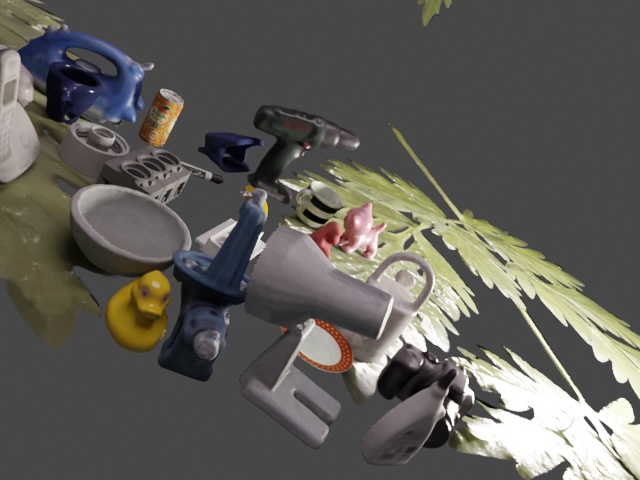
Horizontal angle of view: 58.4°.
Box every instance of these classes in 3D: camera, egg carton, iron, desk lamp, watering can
[{"bbox_3d":[0.165,0.236,0.871,0.143,0.100,0.137,36,24,4],"label":"camera"},{"bbox_3d":[-0.554,-0.280,0.961,0.150,0.069,0.107,44,25,21],"label":"egg carton"},{"bbox_3d":[-0.455,-0.336,1.103,0.259,0.141,0.118,26,25,-19],"label":"iron"},{"bbox_3d":[-0.017,0.114,0.727,0.203,0.213,0.118,36,24,5],"label":"desk lamp"},{"bbox_3d":[0.112,0.098,0.948,0.101,0.194,0.173,29,24,-11],"label":"watering can"}]

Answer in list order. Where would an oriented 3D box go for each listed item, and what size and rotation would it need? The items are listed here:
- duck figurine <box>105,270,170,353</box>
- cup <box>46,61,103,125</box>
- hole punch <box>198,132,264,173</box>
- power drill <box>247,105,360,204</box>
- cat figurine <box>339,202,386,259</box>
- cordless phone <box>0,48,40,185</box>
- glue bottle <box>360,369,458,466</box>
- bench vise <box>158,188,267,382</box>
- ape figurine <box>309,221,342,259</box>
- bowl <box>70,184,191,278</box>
[{"bbox_3d":[-0.215,0.075,0.707,0.078,0.086,0.104,20,27,-29],"label":"duck figurine"},{"bbox_3d":[-0.445,-0.248,1.009,0.092,0.095,0.117,25,25,-20],"label":"cup"},{"bbox_3d":[-0.195,-0.210,1.262,0.101,0.091,0.109,42,25,17],"label":"hole punch"},{"bbox_3d":[-0.056,-0.188,1.254,0.230,0.208,0.075,24,25,-22],"label":"power drill"},{"bbox_3d":[0.093,-0.027,1.256,0.128,0.117,0.067,12,32,-40],"label":"cat figurine"},{"bbox_3d":[-0.429,-0.181,0.790,0.094,0.185,0.147,26,25,-17],"label":"cordless phone"},{"bbox_3d":[0.126,0.229,0.745,0.078,0.173,0.037,17,28,-33],"label":"glue bottle"},{"bbox_3d":[-0.112,0.055,0.710,0.122,0.219,0.207,16,29,-36],"label":"bench vise"},{"bbox_3d":[0.010,0.004,1.122,0.076,0.092,0.078,39,24,10],"label":"ape figurine"},{"bbox_3d":[-0.269,0.000,0.793,0.168,0.074,0.167,28,24,-14],"label":"bowl"}]
